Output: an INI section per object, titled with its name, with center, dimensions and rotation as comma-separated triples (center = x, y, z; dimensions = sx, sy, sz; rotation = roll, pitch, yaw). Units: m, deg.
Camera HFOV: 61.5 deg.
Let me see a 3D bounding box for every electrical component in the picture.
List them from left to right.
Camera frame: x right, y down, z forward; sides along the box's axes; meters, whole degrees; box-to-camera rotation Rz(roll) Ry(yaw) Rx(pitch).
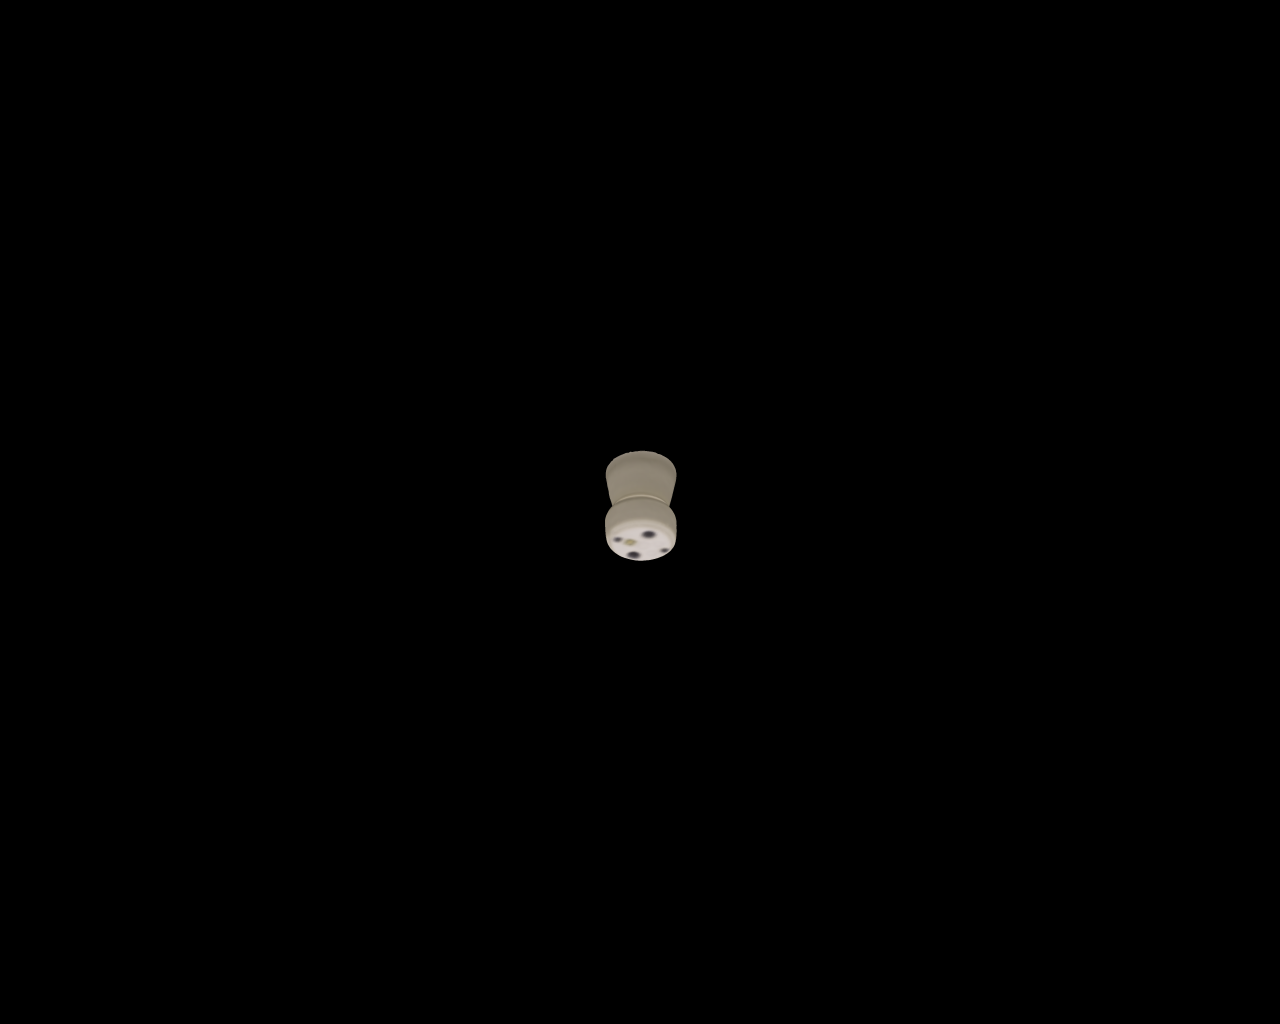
[electrical component]
center = 0.001, -0.003, 0.650
dimensions = 0.045, 0.055, 0.044
rotation = 0, -36, 0
